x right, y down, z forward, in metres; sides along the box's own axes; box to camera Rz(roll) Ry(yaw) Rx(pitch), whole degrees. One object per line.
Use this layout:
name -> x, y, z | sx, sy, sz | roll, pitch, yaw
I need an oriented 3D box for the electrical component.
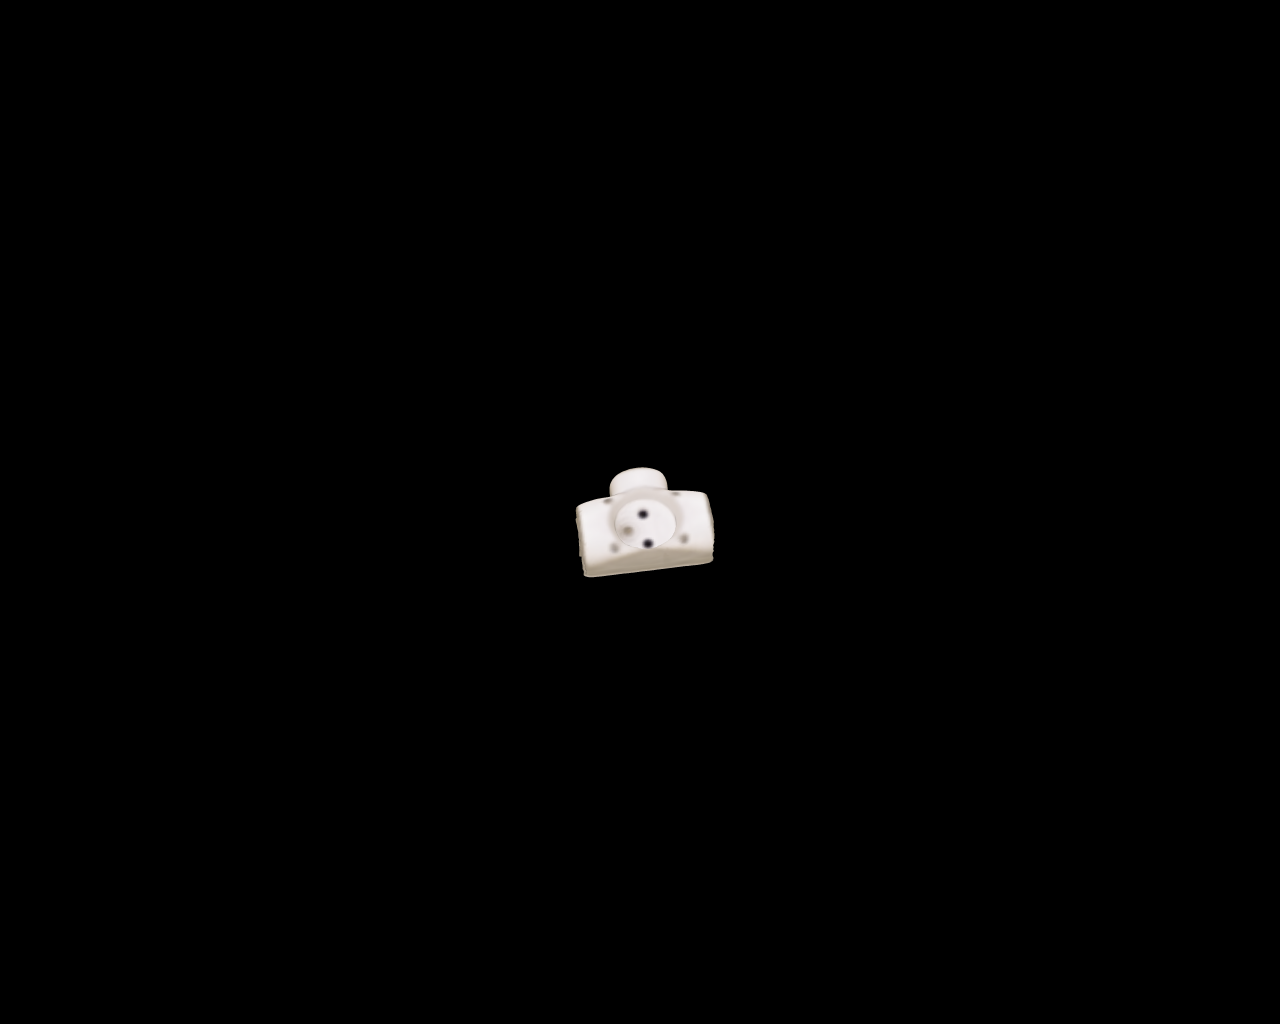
electrical component -> 0.001, -0.003, 0.650 | 0.077, 0.079, 0.044 | -6, -27, -3
